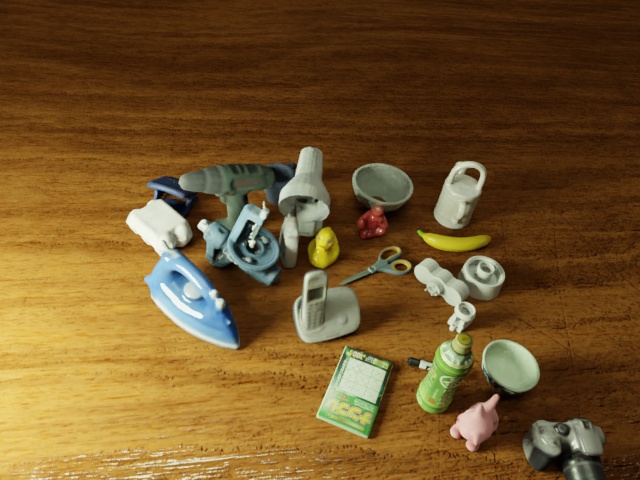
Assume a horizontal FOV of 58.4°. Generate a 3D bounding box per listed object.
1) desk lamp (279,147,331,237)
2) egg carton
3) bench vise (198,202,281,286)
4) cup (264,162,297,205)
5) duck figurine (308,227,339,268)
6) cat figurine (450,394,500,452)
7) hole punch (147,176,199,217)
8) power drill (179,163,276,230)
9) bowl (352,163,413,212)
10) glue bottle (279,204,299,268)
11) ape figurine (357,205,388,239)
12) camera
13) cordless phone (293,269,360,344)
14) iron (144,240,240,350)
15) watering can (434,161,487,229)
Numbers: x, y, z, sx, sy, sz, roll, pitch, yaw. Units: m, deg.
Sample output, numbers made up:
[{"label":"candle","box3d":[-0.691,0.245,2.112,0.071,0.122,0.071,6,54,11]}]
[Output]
[{"label":"desk lamp","box3d":[-0.036,-0.105,1.394,0.118,0.213,0.203,8,46,-3]},{"label":"egg carton","box3d":[-0.379,-0.031,1.359,0.150,0.069,0.107,36,51,22]},{"label":"bench vise","box3d":[-0.181,-0.003,1.265,0.207,0.220,0.121,12,46,1]},{"label":"cup","box3d":[-0.104,-0.147,1.503,0.091,0.095,0.118,30,49,18]},{"label":"duck figurine","box3d":[0.013,0.005,1.387,0.077,0.086,0.104,18,46,7]},{"label":"cat figurine","box3d":[0.305,0.345,1.096,0.067,0.118,0.128,37,52,24]},{"label":"hole punch","box3d":[-0.367,-0.124,1.435,0.108,0.091,0.101,18,46,6]},{"label":"power drill","box3d":[-0.217,-0.094,1.352,0.230,0.208,0.075,-19,53,-26]},{"label":"bowl","box3d":[0.164,-0.129,1.550,0.167,0.075,0.167,5,46,-5]},{"label":"glue bottle","box3d":[-0.068,-0.016,1.331,0.037,0.173,0.078,-4,48,-14]},{"label":"ape figurine","box3d":[0.139,-0.052,1.460,0.077,0.092,0.076,21,47,10]},{"label":"camera","box3d":[0.477,0.412,1.076,0.143,0.101,0.136,4,46,-7]},{"label":"cordless phone","box3d":[0.020,0.127,1.203,0.148,0.185,0.094,-13,50,-21]},{"label":"iron","box3d":[-0.254,0.110,1.199,0.257,0.141,0.119,36,51,23]},{"label":"watering can","box3d":[0.371,-0.136,1.512,0.101,0.194,0.172,-5,48,-15]}]
